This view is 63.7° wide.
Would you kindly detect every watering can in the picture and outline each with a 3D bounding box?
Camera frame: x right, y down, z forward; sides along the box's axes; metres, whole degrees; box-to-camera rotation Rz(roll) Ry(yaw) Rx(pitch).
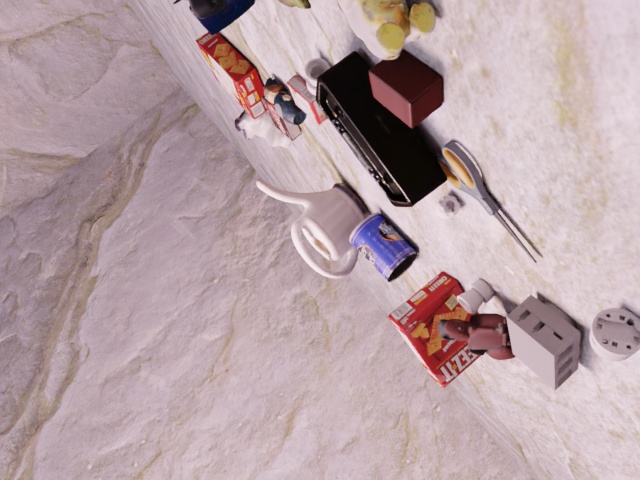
[{"bbox_3d":[0.004,-0.067,1.328,0.344,0.228,0.103,54,153,-17],"label":"watering can"}]

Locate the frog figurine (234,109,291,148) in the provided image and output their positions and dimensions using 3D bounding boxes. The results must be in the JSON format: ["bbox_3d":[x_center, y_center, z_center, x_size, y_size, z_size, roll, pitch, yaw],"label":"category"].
[{"bbox_3d":[-0.152,-0.340,1.522,0.160,0.125,0.134,11,149,15],"label":"frog figurine"}]

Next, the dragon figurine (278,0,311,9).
[{"bbox_3d":[-0.084,-0.401,0.678,0.240,0.121,0.417,31,-167,-50],"label":"dragon figurine"}]
